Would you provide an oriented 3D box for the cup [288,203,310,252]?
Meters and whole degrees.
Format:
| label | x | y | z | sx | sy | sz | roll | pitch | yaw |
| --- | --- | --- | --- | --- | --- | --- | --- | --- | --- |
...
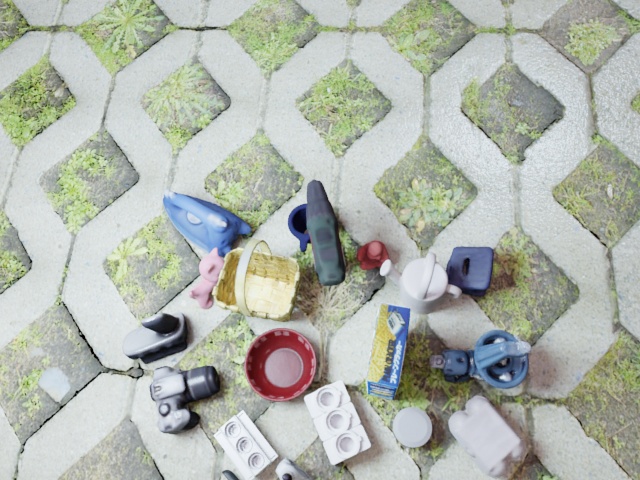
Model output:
| label | x | y | z | sx | sy | sz | roll | pitch | yaw |
| --- | --- | --- | --- | --- | --- | --- | --- | --- | --- |
| cup | -0.028 | -0.016 | 1.366 | 0.091 | 0.095 | 0.118 | 4 | 69 | 7 |

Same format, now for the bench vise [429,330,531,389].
| label | x | y | z | sx | sy | sz | roll | pitch | yaw |
| --- | --- | --- | --- | --- | --- | --- | --- | --- | --- |
| bench vise | 0.338 | 0.252 | 1.163 | 0.207 | 0.220 | 0.121 | -20 | 68 | -3 |

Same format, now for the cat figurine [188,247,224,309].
| label | x | y | z | sx | sy | sz | roll | pitch | yaw |
| --- | --- | --- | --- | --- | --- | --- | --- | --- | --- |
| cat figurine | -0.260 | 0.086 | 1.332 | 0.067 | 0.118 | 0.128 | 34 | 75 | 17 |

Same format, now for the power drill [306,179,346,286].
| label | x | y | z | sx | sy | sz | roll | pitch | yaw |
| --- | --- | --- | --- | --- | --- | --- | --- | --- | --- |
| power drill | 0.012 | 0.005 | 1.293 | 0.075 | 0.208 | 0.229 | -12 | 68 | 0 |

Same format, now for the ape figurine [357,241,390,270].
| label | x | y | z | sx | sy | sz | roll | pitch | yaw |
| --- | --- | --- | --- | --- | --- | --- | --- | --- | --- |
| ape figurine | 0.127 | 0.031 | 1.336 | 0.077 | 0.092 | 0.076 | 29 | 74 | 15 |

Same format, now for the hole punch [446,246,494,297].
| label | x | y | z | sx | sy | sz | roll | pitch | yaw |
| --- | --- | --- | --- | --- | --- | --- | --- | --- | --- |
| hole punch | 0.339 | 0.070 | 1.304 | 0.101 | 0.091 | 0.109 | 9 | 70 | 9 |

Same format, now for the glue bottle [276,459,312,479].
| label | x | y | z | sx | sy | sz | roll | pitch | yaw |
| --- | --- | --- | --- | --- | --- | --- | --- | --- | --- |
| glue bottle | -0.058 | 0.469 | 1.136 | 0.078 | 0.173 | 0.037 | 39 | 77 | 18 |

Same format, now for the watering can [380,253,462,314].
| label | x | y | z | sx | sy | sz | roll | pitch | yaw |
| --- | --- | --- | --- | --- | --- | --- | --- | --- | --- |
| watering can | 0.220 | 0.090 | 1.250 | 0.172 | 0.194 | 0.101 | -4 | 68 | 3 |

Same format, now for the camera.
| label | x | y | z | sx | sy | sz | roll | pitch | yaw |
| --- | --- | --- | --- | --- | --- | --- | --- | --- | --- |
| camera | -0.289 | 0.335 | 1.247 | 0.137 | 0.101 | 0.143 | -16 | 68 | -1 |

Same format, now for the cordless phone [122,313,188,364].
| label | x | y | z | sx | sy | sz | roll | pitch | yaw |
| --- | --- | --- | --- | --- | --- | --- | --- | --- | --- |
| cordless phone | -0.378 | 0.201 | 1.261 | 0.147 | 0.185 | 0.094 | -24 | 68 | -5 |

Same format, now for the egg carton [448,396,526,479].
| label | x | y | z | sx | sy | sz | roll | pitch | yaw |
| --- | --- | --- | --- | --- | --- | --- | --- | --- | --- |
| egg carton | 0.343 | 0.406 | 1.183 | 0.107 | 0.069 | 0.150 | -38 | 70 | -10 |

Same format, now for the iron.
| label | x | y | z | sx | sy | sz | roll | pitch | yaw |
| --- | --- | --- | --- | --- | --- | --- | --- | --- | --- |
| iron | -0.301 | -0.064 | 1.382 | 0.257 | 0.141 | 0.119 | 29 | 74 | 15 |
